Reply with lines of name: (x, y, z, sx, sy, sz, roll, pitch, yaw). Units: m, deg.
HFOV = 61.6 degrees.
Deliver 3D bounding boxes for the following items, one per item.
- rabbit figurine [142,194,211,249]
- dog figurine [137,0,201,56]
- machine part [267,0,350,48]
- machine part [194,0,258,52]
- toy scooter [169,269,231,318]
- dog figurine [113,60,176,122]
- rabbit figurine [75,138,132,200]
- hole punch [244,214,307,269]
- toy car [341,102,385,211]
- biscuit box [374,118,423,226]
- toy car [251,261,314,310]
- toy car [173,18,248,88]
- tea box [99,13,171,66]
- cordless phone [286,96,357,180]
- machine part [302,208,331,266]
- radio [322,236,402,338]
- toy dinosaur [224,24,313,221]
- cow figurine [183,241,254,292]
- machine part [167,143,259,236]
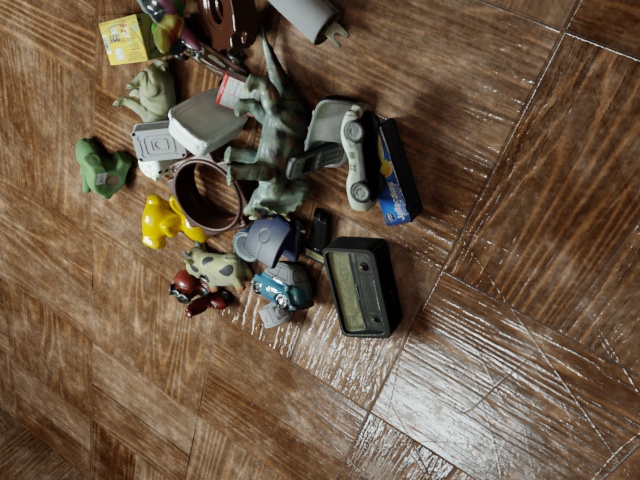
rabbit figurine: (-0.361, -0.055, 1.396, 0.173, 0.122, 0.162, 17, 114, 7)
dog figurine: (-0.304, -0.479, 1.065, 0.191, 0.108, 0.219, -37, 72, 59)
machine part: (-0.044, -0.444, 0.991, 0.243, 0.079, 0.079, 43, 129, 3)
machine part: (-0.186, -0.454, 1.048, 0.180, 0.056, 0.179, 40, 142, 40)
toy scooter: (-0.345, 0.152, 1.464, 0.184, 0.135, 0.075, 28, 128, 18)
dog figurine: (-0.358, -0.303, 1.264, 0.190, 0.121, 0.172, 45, 134, -15)
rabbit figurine: (-0.604, -0.203, 1.470, 0.170, 0.121, 0.159, 46, 139, 26)
hole punch: (-0.109, -0.005, 1.249, 0.142, 0.092, 0.115, 34, 128, 36)
toy car: (0.078, -0.152, 0.993, 0.056, 0.073, 0.201, 7, 118, 31)
biscuit box: (0.138, -0.130, 1.056, 0.059, 0.063, 0.202, -10, 109, 36)
toy car: (-0.083, 0.102, 1.305, 0.162, 0.109, 0.102, 26, 103, 32)
toy car: (-0.244, -0.397, 1.159, 0.202, 0.053, 0.089, 37, 126, 11)
tea box: (-0.415, -0.450, 1.205, 0.170, 0.068, 0.098, 13, 122, 40)
cordless phone: (-0.002, -0.196, 1.030, 0.089, 0.184, 0.146, 32, 128, 19)
machine part: (-0.003, -0.004, 1.230, 0.084, 0.039, 0.138, 26, 128, 28)
radio: (0.098, 0.108, 1.202, 0.131, 0.073, 0.229, 0, 115, 33)
toy dinosaur: (-0.086, -0.212, 1.111, 0.131, 0.192, 0.404, -132, 56, -61)
cow figurine: (-0.278, 0.068, 1.410, 0.195, 0.085, 0.127, -1, 120, 35)
machine part: (-0.248, -0.118, 1.274, 0.202, 0.087, 0.200, -13, 112, 29)
